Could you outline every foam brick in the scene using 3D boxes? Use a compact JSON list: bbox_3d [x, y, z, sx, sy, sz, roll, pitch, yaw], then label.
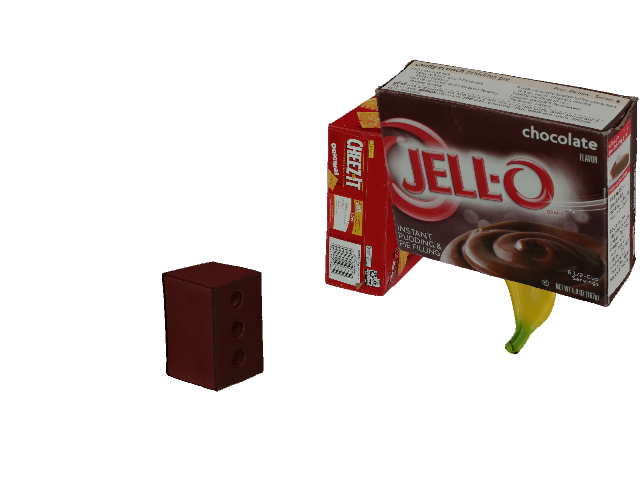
[{"bbox_3d":[-0.076,0.059,0.764,0.051,0.078,0.052,10,17,39],"label":"foam brick"}]

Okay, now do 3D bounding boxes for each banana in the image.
[{"bbox_3d":[0.129,0.002,0.835,0.069,0.037,0.198,-17,46,-16],"label":"banana"}]

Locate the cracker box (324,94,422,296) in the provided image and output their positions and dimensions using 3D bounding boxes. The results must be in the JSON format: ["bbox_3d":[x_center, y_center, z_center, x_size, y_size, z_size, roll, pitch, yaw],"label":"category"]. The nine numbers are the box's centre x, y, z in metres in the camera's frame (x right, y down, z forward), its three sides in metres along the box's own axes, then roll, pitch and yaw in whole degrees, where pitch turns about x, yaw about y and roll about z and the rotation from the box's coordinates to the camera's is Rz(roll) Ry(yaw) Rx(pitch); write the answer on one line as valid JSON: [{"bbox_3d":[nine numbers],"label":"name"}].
[{"bbox_3d":[0.083,-0.064,1.046,0.072,0.164,0.213,14,29,26],"label":"cracker box"}]

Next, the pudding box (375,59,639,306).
[{"bbox_3d":[0.084,-0.028,0.480,0.114,0.090,0.039,14,43,32],"label":"pudding box"}]
